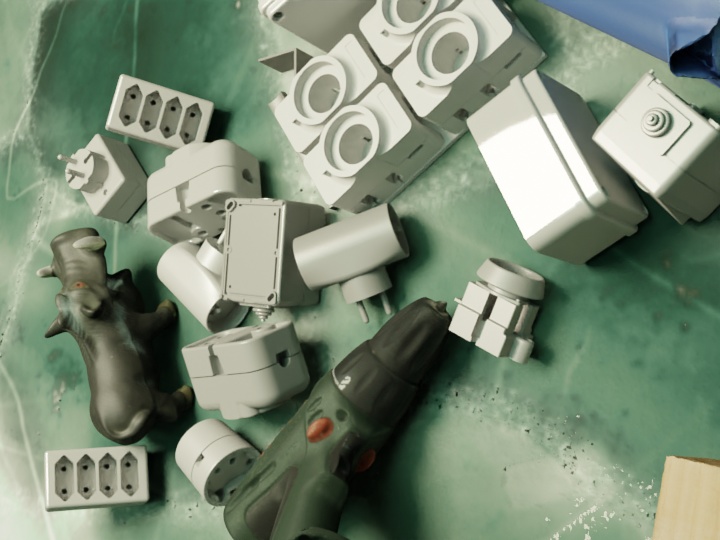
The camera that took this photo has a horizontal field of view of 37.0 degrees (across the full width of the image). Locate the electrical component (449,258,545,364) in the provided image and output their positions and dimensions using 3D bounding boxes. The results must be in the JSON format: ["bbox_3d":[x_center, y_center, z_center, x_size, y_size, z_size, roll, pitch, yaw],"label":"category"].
[{"bbox_3d":[0.097,0.025,0.733,0.066,0.048,0.055,29,105,36],"label":"electrical component"}]

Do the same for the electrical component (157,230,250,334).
[{"bbox_3d":[-0.121,0.000,0.894,0.077,0.044,0.079,41,105,34],"label":"electrical component"}]

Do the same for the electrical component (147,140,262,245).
[{"bbox_3d":[-0.131,-0.067,0.904,0.095,0.054,0.059,-22,59,28],"label":"electrical component"}]

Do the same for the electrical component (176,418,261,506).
[{"bbox_3d":[-0.113,0.151,0.852,0.047,0.055,0.055,36,102,39],"label":"electrical component"}]

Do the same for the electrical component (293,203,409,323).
[{"bbox_3d":[0.000,0.000,0.804,0.077,0.043,0.079,-21,93,12],"label":"electrical component"}]

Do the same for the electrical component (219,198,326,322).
[{"bbox_3d":[-0.067,-0.007,0.851,0.062,0.061,0.096,5,91,36],"label":"electrical component"}]

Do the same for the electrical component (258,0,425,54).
[{"bbox_3d":[-0.011,-0.225,0.823,0.109,0.109,0.056,-36,60,25],"label":"electrical component"}]

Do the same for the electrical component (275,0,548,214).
[{"bbox_3d":[0.030,-0.140,0.805,0.186,0.060,0.105,-42,59,21],"label":"electrical component"}]

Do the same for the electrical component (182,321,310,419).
[{"bbox_3d":[-0.088,0.078,0.835,0.095,0.054,0.059,-10,99,45],"label":"electrical component"}]

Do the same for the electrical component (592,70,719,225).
[{"bbox_3d":[0.188,-0.072,0.655,0.061,0.096,0.061,-50,57,18],"label":"electrical component"}]

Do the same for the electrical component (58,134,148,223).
[{"bbox_3d":[-0.241,-0.087,0.978,0.047,0.077,0.065,-47,58,19],"label":"electrical component"}]

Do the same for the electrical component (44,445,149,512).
[{"bbox_3d":[-0.227,0.180,0.921,0.075,0.083,0.047,135,132,-66],"label":"electrical component"}]

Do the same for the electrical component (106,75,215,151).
[{"bbox_3d":[-0.179,-0.134,0.952,0.076,0.083,0.047,-168,94,-75],"label":"electrical component"}]

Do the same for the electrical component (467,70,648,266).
[{"bbox_3d":[0.130,-0.067,0.707,0.057,0.078,0.113,-37,61,28],"label":"electrical component"}]
